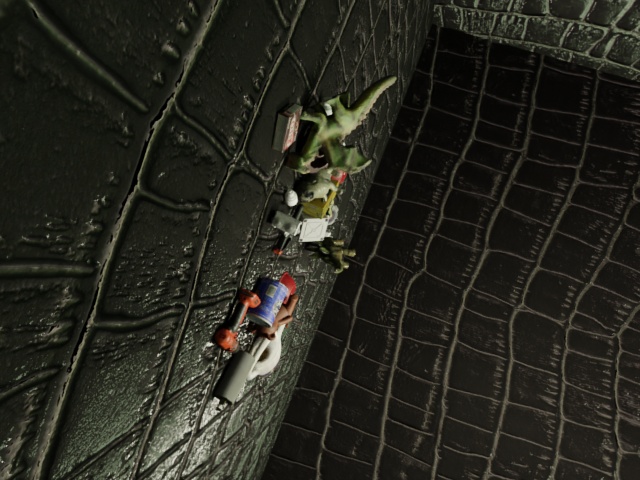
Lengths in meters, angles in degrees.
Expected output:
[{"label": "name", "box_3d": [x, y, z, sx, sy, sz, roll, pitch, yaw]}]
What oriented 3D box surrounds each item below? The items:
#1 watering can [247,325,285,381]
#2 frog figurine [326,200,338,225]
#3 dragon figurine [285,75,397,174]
[{"label": "watering can", "box_3d": [-0.193, 0.410, 2.045, 0.354, 0.104, 0.219, -56, 165, -26]}, {"label": "frog figurine", "box_3d": [0.006, -0.107, 2.125, 0.138, 0.123, 0.158, -35, 173, -7]}, {"label": "dragon figurine", "box_3d": [0.076, -0.321, 1.560, 0.123, 0.410, 0.241, -97, 166, -80]}]
